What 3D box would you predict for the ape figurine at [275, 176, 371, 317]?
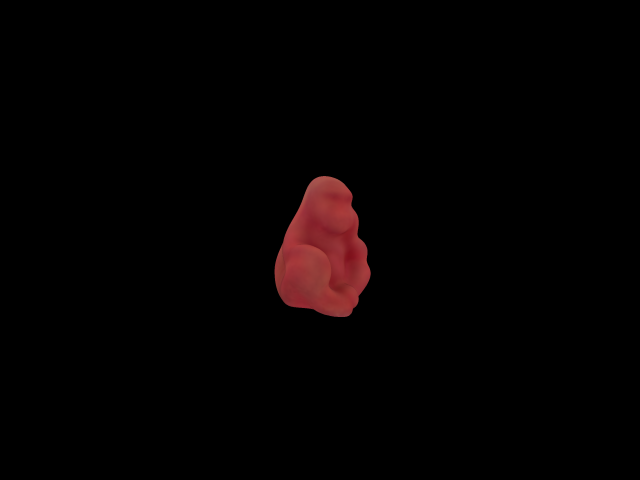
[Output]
[{"bbox_3d":[0.004,0.001,0.400,0.078,0.092,0.075,-4,6,-39],"label":"ape figurine"}]
